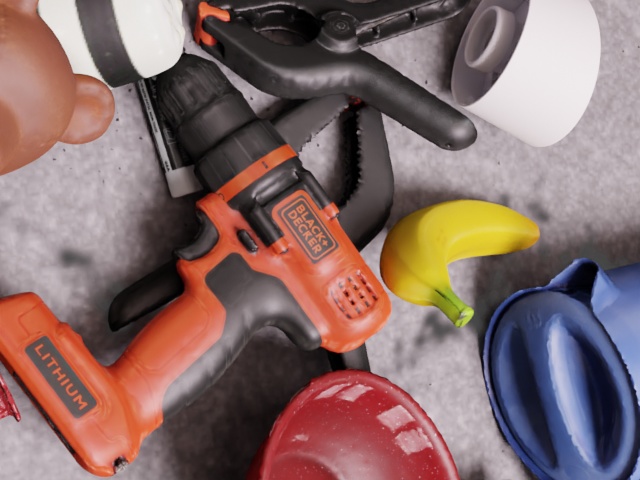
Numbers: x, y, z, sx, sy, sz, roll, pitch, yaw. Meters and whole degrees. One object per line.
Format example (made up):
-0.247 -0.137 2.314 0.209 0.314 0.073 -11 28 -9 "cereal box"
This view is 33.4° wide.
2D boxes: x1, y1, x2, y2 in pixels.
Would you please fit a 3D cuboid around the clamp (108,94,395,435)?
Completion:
-0.004 0.001 0.625 0.164 0.036 0.210 32 71 -12 "clamp"

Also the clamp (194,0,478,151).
0.015 -0.104 0.616 0.171 0.039 0.120 -1 54 -10 "clamp"

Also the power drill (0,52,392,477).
-0.078 0.015 0.550 0.187 0.057 0.184 -36 88 -19 "power drill"

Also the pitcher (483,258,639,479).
0.237 0.079 0.701 0.242 0.149 0.145 -14 68 -30 "pitcher"

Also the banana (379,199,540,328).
0.079 0.006 0.633 0.070 0.037 0.197 38 26 10 "banana"

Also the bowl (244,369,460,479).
0.009 0.152 0.558 0.161 0.055 0.162 21 59 -40 "bowl"

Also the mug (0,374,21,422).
-0.197 0.073 0.508 0.081 0.093 0.117 -29 135 -20 "mug"

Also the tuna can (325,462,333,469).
0.022 0.156 0.633 0.086 0.034 0.086 2 86 -26 "tuna can"

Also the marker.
-0.092 -0.084 0.602 0.020 0.020 0.121 -19 95 -26 "marker"
